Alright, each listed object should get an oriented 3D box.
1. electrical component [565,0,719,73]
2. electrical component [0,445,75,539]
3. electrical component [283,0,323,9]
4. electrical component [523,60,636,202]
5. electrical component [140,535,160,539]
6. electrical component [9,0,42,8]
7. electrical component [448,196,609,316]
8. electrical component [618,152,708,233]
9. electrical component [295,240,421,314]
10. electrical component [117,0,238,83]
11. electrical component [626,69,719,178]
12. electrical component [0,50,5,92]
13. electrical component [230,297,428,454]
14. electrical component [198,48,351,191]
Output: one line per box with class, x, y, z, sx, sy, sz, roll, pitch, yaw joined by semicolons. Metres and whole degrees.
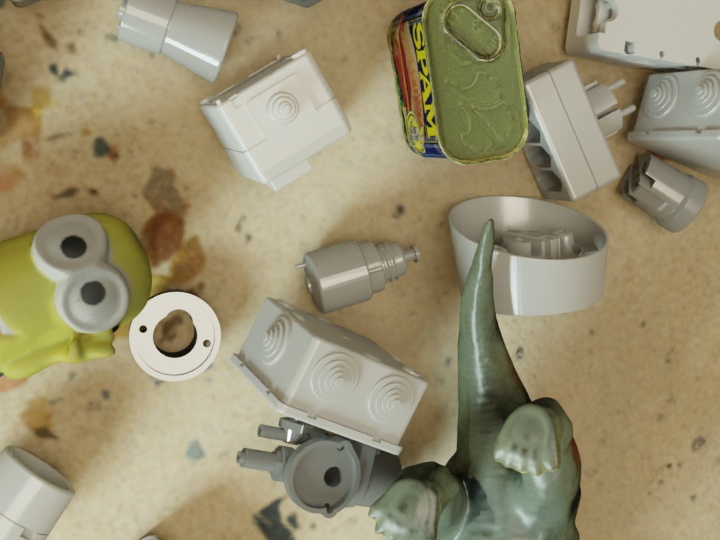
electrical component;0.185;-0.159;0.700;0.089;0.056;0.050;6;95;-15
electrical component;-0.203;0.137;0.636;0.055;0.055;0.047;38;83;-16
electrical component;-0.054;-0.206;0.636;0.083;0.047;0.075;16;93;-16
electrical component;0.145;-0.098;0.701;0.076;0.047;0.083;-28;103;-10
electrical component;-0.132;0.219;0.669;0.079;0.043;0.077;-41;105;-6
electrical component;-0.167;-0.217;0.601;0.109;0.056;0.108;-25;102;-11
electrical component;0.107;-0.009;0.679;0.099;0.099;0.064;-7;104;-14
electrical component;0.204;-0.053;0.727;0.046;0.040;0.040;30;88;-11
electrical component;0.000;0.000;0.679;0.078;0.040;0.040;-17;100;-12
electrical component;-0.109;-0.142;0.634;0.065;0.044;0.044;19;92;-11
electrical component;0.239;-0.094;0.699;0.100;0.100;0.048;17;88;-28
electrical component;-0.254;-0.099;0.581;0.113;0.078;0.057;9;91;-16
electrical component;-0.018;0.061;0.647;0.100;0.100;0.048;25;94;-29
electrical component;-0.048;-0.086;0.627;0.062;0.096;0.061;-33;105;-9
